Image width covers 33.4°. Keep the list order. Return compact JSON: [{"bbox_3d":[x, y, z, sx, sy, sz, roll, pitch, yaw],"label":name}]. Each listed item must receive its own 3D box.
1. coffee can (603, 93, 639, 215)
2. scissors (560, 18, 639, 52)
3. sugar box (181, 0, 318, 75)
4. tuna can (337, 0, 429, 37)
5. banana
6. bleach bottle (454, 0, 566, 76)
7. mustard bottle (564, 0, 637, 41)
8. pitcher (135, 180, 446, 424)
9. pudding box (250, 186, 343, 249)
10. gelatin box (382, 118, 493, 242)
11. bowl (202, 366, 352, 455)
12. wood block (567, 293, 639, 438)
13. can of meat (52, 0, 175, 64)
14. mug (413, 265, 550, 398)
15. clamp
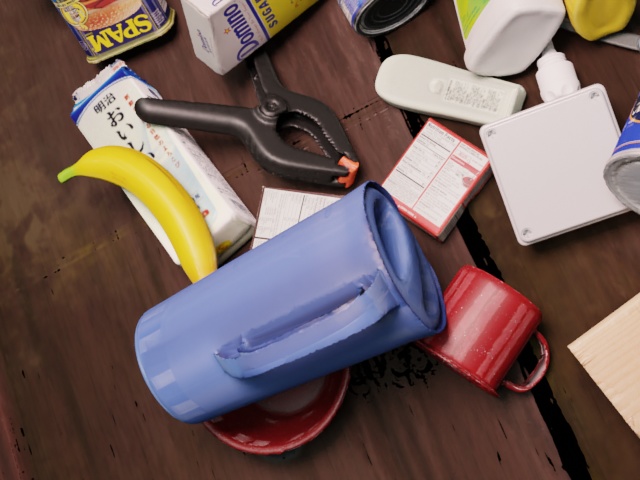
[{"bbox_3d":[0.297,-0.093,0.838,0.103,0.103,0.140,21,71,21],"label":"coffee can"},{"bbox_3d":[0.307,-0.183,0.936,0.202,0.016,0.096,36,91,21],"label":"scissors"},{"bbox_3d":[-0.045,-0.239,0.996,0.048,0.093,0.176,40,73,21],"label":"sugar box"},{"bbox_3d":[0.062,-0.228,0.991,0.086,0.086,0.034,-31,73,11],"label":"tuna can"},{"bbox_3d":[-0.153,-0.033,0.973,0.198,0.037,0.070,36,109,22],"label":"banana"},{"bbox_3d":[0.146,-0.280,0.975,0.068,0.103,0.251,-2,62,-22],"label":"bleach bottle"},{"bbox_3d":[0.218,-0.277,0.939,0.058,0.096,0.191,-21,65,12],"label":"mustard bottle"},{"bbox_3d":[-0.031,0.063,0.871,0.243,0.149,0.145,-27,57,19],"label":"pitcher"},{"bbox_3d":[-0.007,0.001,0.995,0.114,0.039,0.090,9,82,18],"label":"pudding box"},{"bbox_3d":[0.106,-0.055,0.972,0.073,0.030,0.089,36,89,22],"label":"gelatin box"},{"bbox_3d":[-0.041,0.114,0.975,0.162,0.055,0.162,-4,78,18],"label":"bowl"},{"bbox_3d":[0.308,0.059,0.843,0.206,0.090,0.091,-38,76,9],"label":"wood block"},{"bbox_3d":[-0.211,-0.239,1.080,0.102,0.084,0.057,-19,37,14],"label":"can of meat"},{"bbox_3d":[0.144,0.082,0.907,0.117,0.093,0.081,34,86,-4],"label":"mug"},{"bbox_3d":[-0.047,-0.125,1.017,0.210,0.036,0.164,30,58,9],"label":"clamp"}]
